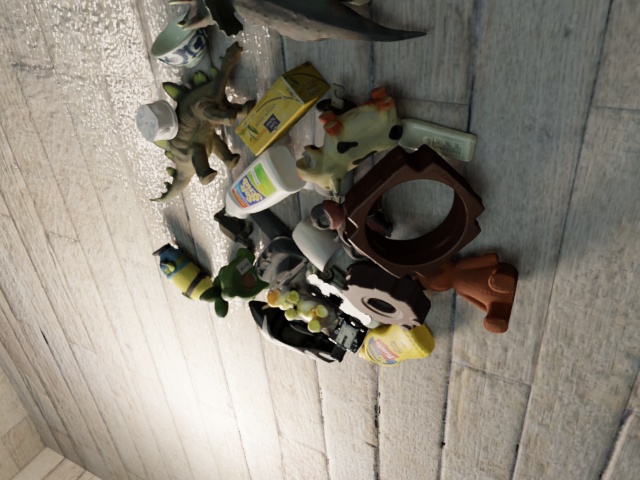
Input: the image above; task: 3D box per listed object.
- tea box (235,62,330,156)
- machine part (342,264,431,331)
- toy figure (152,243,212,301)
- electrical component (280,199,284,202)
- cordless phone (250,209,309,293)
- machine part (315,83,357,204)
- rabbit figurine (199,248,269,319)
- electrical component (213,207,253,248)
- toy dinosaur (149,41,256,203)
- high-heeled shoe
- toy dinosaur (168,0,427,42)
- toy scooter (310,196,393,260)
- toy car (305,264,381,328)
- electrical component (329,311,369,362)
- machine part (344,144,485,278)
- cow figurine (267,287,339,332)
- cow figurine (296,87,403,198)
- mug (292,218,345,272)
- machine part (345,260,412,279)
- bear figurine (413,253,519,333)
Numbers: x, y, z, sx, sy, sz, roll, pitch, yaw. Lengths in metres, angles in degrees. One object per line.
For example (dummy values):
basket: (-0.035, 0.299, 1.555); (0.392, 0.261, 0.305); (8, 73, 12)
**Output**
tea box: (-0.071, -0.241, 0.995); (0.068, 0.098, 0.169); (49, 136, -4)
machine part: (0.131, 0.115, 1.073); (0.179, 0.056, 0.179); (23, 156, 11)
toy figure: (-0.367, 0.086, 1.442); (0.180, 0.082, 0.089); (53, 136, -5)
electrical component: (-0.100, -0.111, 1.159); (0.063, 0.021, 0.093); (22, 131, 19)
cordless phone: (-0.118, 0.013, 1.235); (0.184, 0.089, 0.146); (51, 136, 9)
machine part: (0.027, -0.168, 0.993); (0.079, 0.079, 0.242); (18, 129, 24)
rabbit figurine: (-0.216, 0.118, 1.331); (0.121, 0.159, 0.170); (46, 151, -15)
electrical component: (-0.204, -0.032, 1.274); (0.102, 0.045, 0.078); (35, 163, 12)
toy dinosaur: (-0.269, -0.217, 1.148); (0.199, 0.105, 0.471); (41, 126, 13)
high-heeled shoe: (-0.060, 0.221, 1.311); (0.248, 0.086, 0.145); (37, 154, -16)
toy dinosaur: (-0.051, -0.362, 0.830); (0.405, 0.192, 0.131); (21, 132, 23)
toy scooter: (0.082, -0.037, 1.029); (0.135, 0.075, 0.183); (-32, 136, 21)
toy car: (0.054, 0.123, 1.198); (0.202, 0.056, 0.073); (36, 141, 9)
electrical component: (0.065, 0.227, 1.251); (0.075, 0.048, 0.119); (26, 120, 17)
machine part: (0.156, -0.047, 0.921); (0.201, 0.087, 0.201); (37, 115, -23)
cow figurine: (-0.040, 0.154, 1.269); (0.168, 0.098, 0.068); (23, 98, 26)
cow figurine: (0.048, -0.157, 0.908); (0.195, 0.086, 0.127); (-27, 121, 3)
mug: (-0.002, -0.003, 1.130); (0.107, 0.081, 0.109); (39, 136, 15)
machine part: (0.119, 0.063, 1.124); (0.139, 0.039, 0.084); (-12, 122, 37)
bear figurine: (0.255, 0.074, 0.978); (0.196, 0.132, 0.120); (13, 115, 20)
